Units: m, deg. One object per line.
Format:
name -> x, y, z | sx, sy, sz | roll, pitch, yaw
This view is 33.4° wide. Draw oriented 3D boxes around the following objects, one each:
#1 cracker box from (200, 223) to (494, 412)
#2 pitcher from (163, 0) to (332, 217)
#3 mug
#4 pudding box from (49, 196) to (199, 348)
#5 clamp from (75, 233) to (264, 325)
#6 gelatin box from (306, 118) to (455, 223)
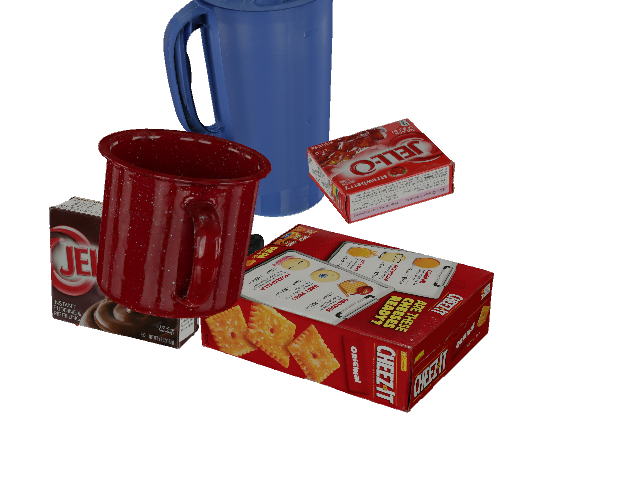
cracker box -> 0.024, 0.063, 0.958 | 0.214, 0.072, 0.163 | 15, 29, 29
pitcher -> -0.059, -0.145, 1.059 | 0.149, 0.243, 0.145 | 5, 36, 10
mug -> -0.074, -0.005, 0.573 | 0.093, 0.081, 0.117 | 1, 21, -23
pudding box -> -0.144, 0.022, 0.788 | 0.114, 0.090, 0.039 | 10, 23, 17
clamp -> -0.177, 0.014, 1.033 | 0.165, 0.036, 0.209 | 26, 38, 23
gelatin box -> 0.044, -0.053, 0.790 | 0.089, 0.030, 0.073 | -17, 38, -15
